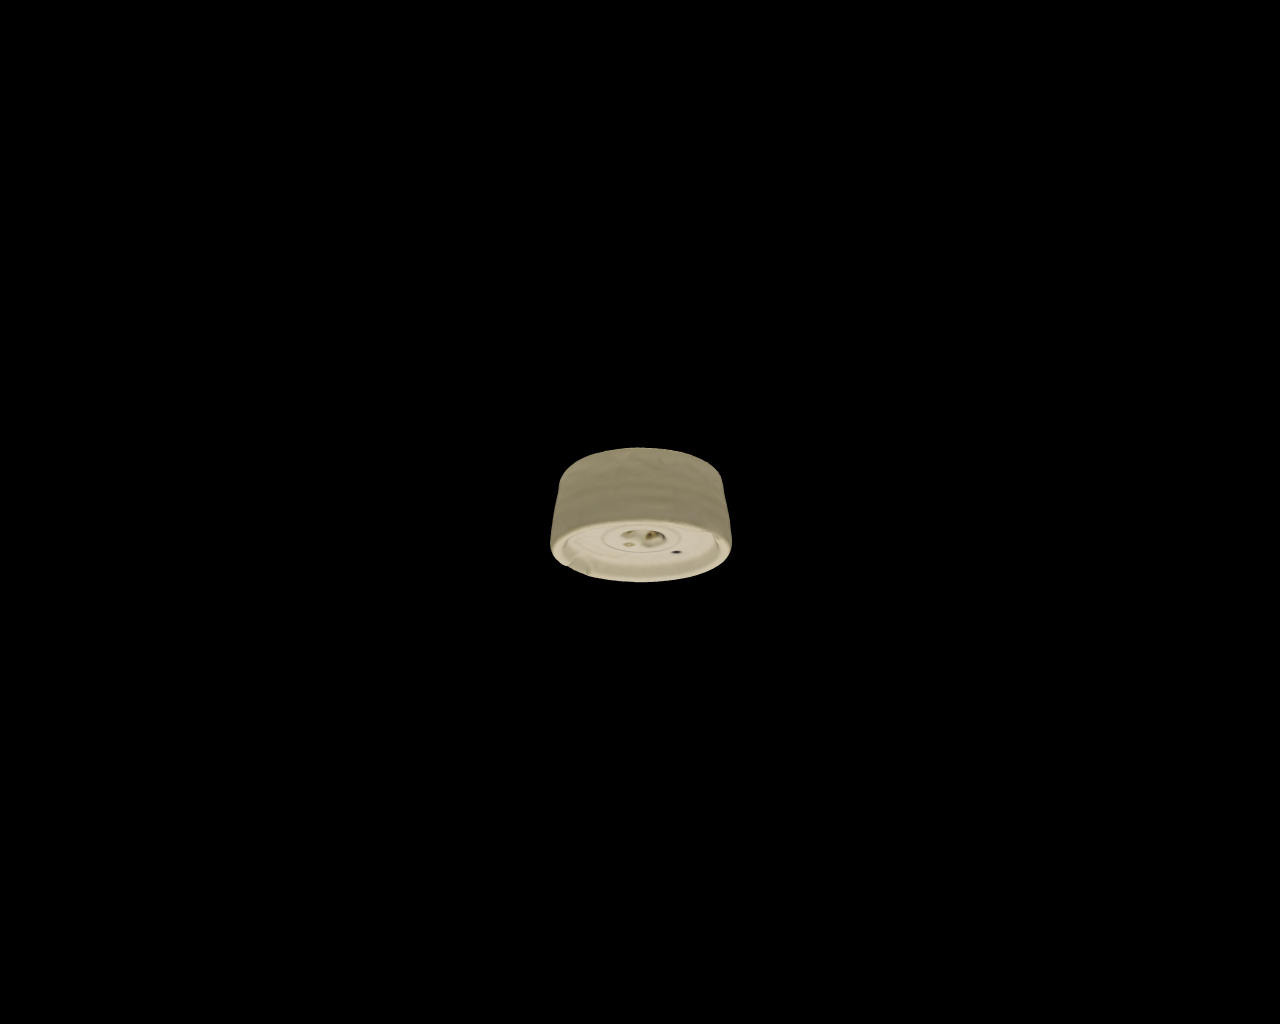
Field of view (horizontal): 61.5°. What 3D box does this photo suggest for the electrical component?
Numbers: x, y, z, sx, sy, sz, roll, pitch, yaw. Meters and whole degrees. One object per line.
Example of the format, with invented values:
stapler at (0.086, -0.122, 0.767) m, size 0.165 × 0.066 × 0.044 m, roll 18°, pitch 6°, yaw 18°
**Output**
electrical component at (0.001, -0.003, 0.650) m, size 0.108 × 0.060 × 0.108 m, roll 0°, pitch -22°, yaw 0°
